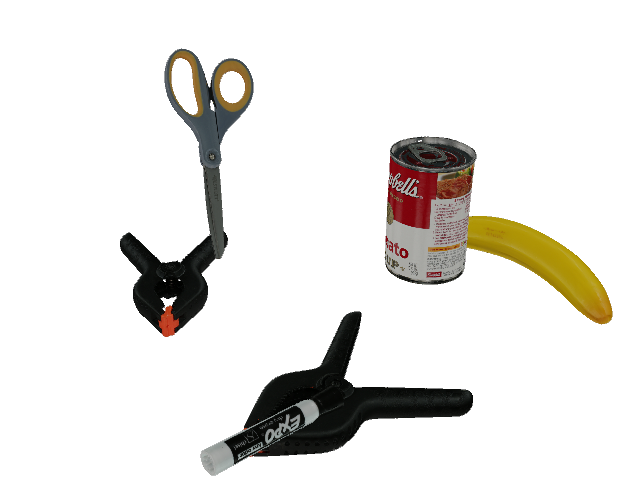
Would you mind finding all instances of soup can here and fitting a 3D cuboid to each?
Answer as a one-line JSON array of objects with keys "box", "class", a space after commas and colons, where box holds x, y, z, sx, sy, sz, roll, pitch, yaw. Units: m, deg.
[{"box": [0.087, -0.024, 0.858, 0.068, 0.102, 0.068, 1, 27, -1], "class": "soup can"}]

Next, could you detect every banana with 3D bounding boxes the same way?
[{"box": [0.195, 0.019, 1.016, 0.198, 0.069, 0.037, 23, -26, 27], "class": "banana"}]

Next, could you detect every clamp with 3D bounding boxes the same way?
[{"box": [0.023, 0.144, 0.958, 0.165, 0.036, 0.209, 28, 39, 34], "class": "clamp"}, {"box": [-0.151, 0.038, 1.155, 0.120, 0.039, 0.171, -13, 38, -7], "class": "clamp"}]

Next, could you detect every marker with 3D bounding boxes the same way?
[{"box": [-0.030, 0.132, 0.754, 0.120, 0.020, 0.020, -22, 13, -34], "class": "marker"}]

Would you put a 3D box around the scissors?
[{"box": [-0.090, -0.090, 1.019, 0.096, 0.202, 0.016, -19, -3, -25], "class": "scissors"}]
